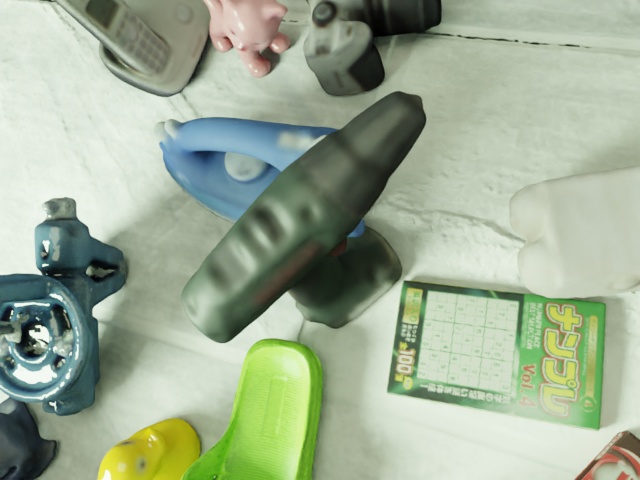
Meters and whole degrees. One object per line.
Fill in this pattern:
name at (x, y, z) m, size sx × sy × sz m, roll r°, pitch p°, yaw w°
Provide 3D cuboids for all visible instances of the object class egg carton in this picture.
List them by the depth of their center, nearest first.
egg carton at (0.242, -0.006, 0.485) m, size 0.150 × 0.069 × 0.107 m, roll -9°, pitch 70°, yaw 13°

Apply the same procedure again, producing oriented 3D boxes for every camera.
camera at (0.056, -0.242, 0.601) m, size 0.136 × 0.101 × 0.143 m, roll -1°, pitch 72°, yaw 16°

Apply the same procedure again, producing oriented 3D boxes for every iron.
iron at (-0.076, -0.081, 0.563) m, size 0.257 × 0.142 × 0.119 m, roll 11°, pitch 75°, yaw 19°

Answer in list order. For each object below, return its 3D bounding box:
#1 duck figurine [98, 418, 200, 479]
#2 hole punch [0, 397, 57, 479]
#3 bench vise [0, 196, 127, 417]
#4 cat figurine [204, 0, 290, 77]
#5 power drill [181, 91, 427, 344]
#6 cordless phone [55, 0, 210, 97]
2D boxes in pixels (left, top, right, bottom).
duck figurine at (-0.169, 0.211, 0.524) m, size 0.077 × 0.086 × 0.104 m, roll 41°, pitch 87°, yaw 24°
hole punch at (-0.342, 0.215, 0.570) m, size 0.109 × 0.091 × 0.101 m, roll -44°, pitch 66°, yaw -1°
bench vise at (-0.285, 0.054, 0.536) m, size 0.121 × 0.220 × 0.207 m, roll -20°, pitch 68°, yaw 9°
cat figurine at (-0.087, -0.247, 0.635) m, size 0.127 × 0.118 × 0.067 m, roll 37°, pitch 85°, yaw 24°
power drill at (0.004, 0.002, 0.476) m, size 0.229 × 0.209 × 0.075 m, roll -41°, pitch 66°, yaw 0°
cordless phone at (-0.206, -0.263, 0.638) m, size 0.094 × 0.185 × 0.148 m, roll 11°, pitch 76°, yaw 20°
